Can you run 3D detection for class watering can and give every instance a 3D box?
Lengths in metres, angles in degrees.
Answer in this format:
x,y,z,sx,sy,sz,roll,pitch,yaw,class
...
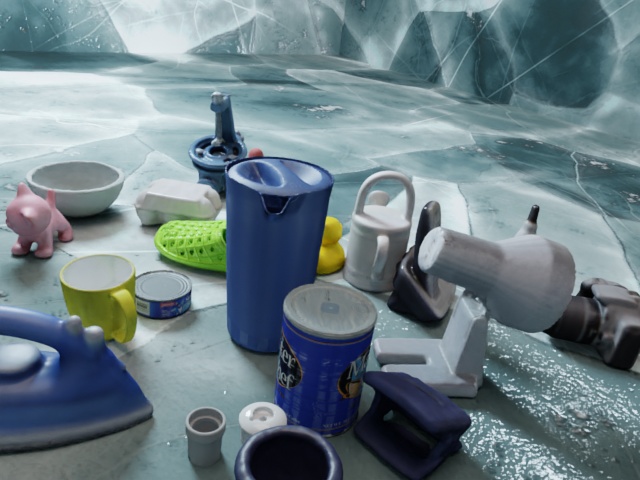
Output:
x,y,z,sx,sy,sz,roll,pitch,yaw,class
0.097,-0.025,0.944,0.101,0.194,0.172,-3,27,-21,watering can

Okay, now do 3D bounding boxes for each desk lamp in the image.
x,y,z,sx,sy,sz,roll,pitch,yaw,class
0.187,0.086,0.716,0.203,0.213,0.117,3,26,-10,desk lamp

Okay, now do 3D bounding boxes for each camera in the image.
x,y,z,sx,sy,sz,roll,pitch,yaw,class
0.407,0.107,0.869,0.136,0.101,0.143,11,26,6,camera

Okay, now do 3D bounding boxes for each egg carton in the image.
x,y,z,sx,sy,sz,roll,pitch,yaw,class
-0.261,-0.064,1.066,0.150,0.069,0.107,9,25,1,egg carton

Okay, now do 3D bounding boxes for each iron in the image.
x,y,z,sx,sy,sz,roll,pitch,yaw,class
-0.302,0.122,0.581,0.258,0.141,0.118,3,26,-10,iron

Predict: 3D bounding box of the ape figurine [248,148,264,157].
x,y,z,sx,sy,sz,roll,pitch,yaw,class
-0.142,-0.160,1.275,0.078,0.092,0.076,1,26,-14,ape figurine

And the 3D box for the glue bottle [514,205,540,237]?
x,y,z,sx,sy,sz,roll,pitch,yaw,class
0.329,0.023,0.936,0.037,0.173,0.078,10,26,4,glue bottle

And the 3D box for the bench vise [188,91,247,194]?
x,y,z,sx,sy,sz,roll,pitch,yaw,class
-0.216,-0.218,1.224,0.121,0.220,0.207,3,26,-9,bench vise

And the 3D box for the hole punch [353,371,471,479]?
x,y,z,sx,sy,sz,roll,pitch,yaw,class
0.102,0.185,0.628,0.101,0.091,0.108,-17,35,-41,hole punch

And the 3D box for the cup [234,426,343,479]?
x,y,z,sx,sy,sz,roll,pitch,yaw,class
-0.035,0.231,0.487,0.091,0.095,0.118,16,27,17,cup

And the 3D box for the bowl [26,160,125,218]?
x,y,z,sx,sy,sz,roll,pitch,yaw,class
-0.444,-0.086,1.052,0.167,0.075,0.167,7,25,-3,bowl

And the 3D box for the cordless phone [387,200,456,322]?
x,y,z,sx,sy,sz,roll,pitch,yaw,class
0.174,0.019,0.885,0.094,0.185,0.148,16,27,16,cordless phone

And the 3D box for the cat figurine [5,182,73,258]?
x,y,z,sx,sy,sz,roll,pitch,yaw,class
-0.445,-0.038,0.900,0.067,0.118,0.128,8,25,0,cat figurine

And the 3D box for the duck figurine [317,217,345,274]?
x,y,z,sx,sy,sz,roll,pitch,yaw,class
0.009,0.004,0.985,0.077,0.086,0.105,18,27,21,duck figurine
